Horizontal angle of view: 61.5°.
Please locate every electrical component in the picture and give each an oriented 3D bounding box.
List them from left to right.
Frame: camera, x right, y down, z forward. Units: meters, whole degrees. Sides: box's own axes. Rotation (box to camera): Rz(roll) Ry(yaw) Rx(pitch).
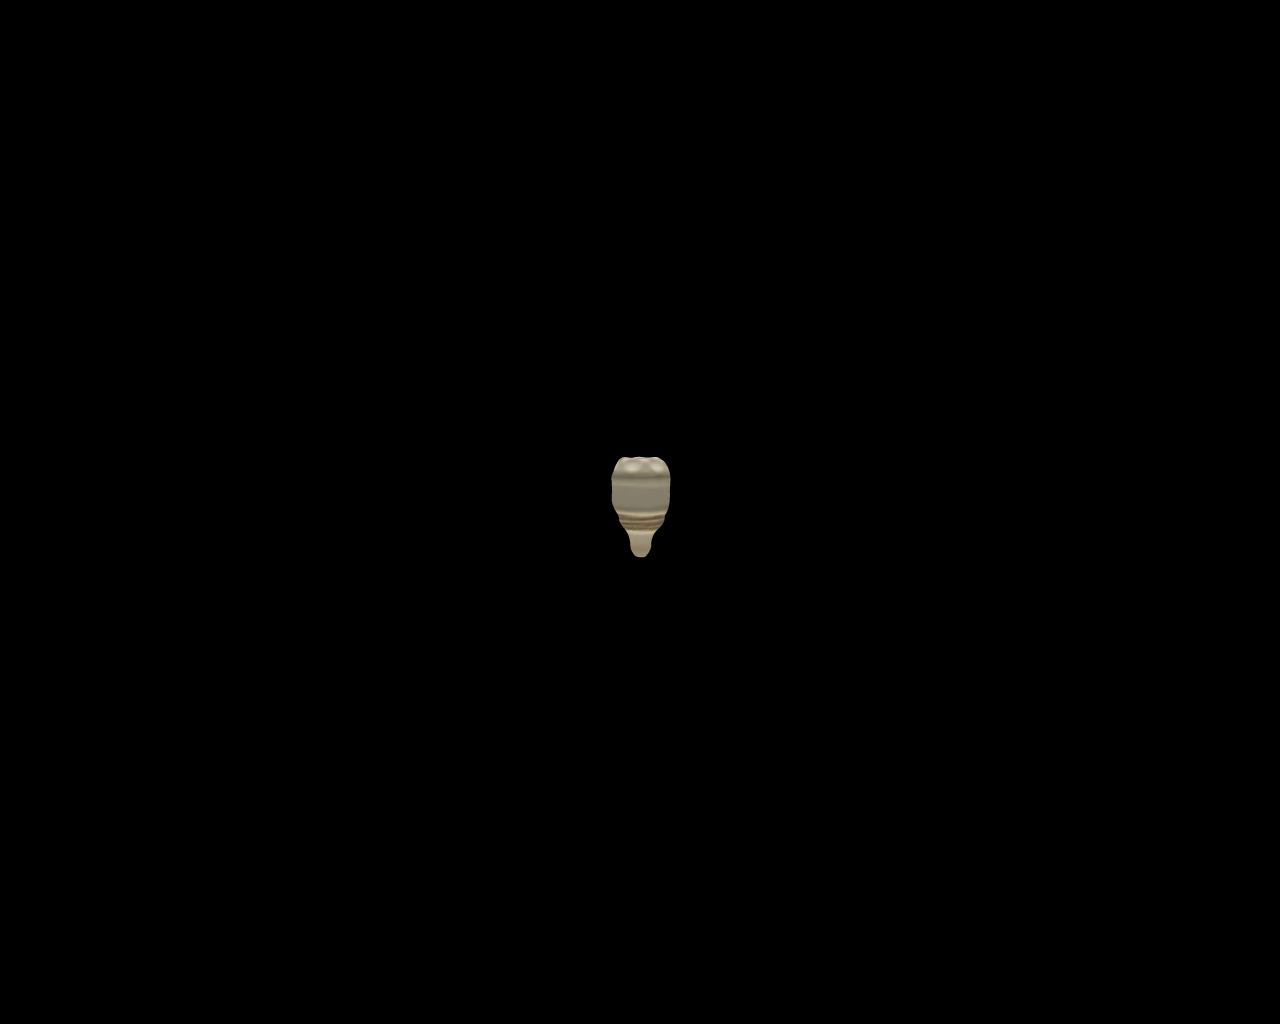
[{"bbox_3d":[0.001,-0.003,0.650,0.035,0.061,0.035,0,5,0],"label":"electrical component"}]
